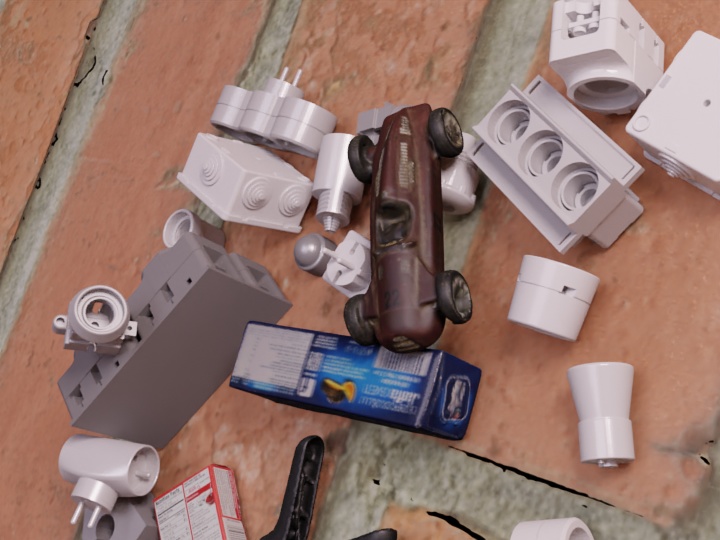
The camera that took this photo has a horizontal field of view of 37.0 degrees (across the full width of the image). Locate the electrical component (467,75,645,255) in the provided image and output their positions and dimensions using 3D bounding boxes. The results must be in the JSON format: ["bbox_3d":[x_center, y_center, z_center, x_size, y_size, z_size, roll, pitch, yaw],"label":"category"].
[{"bbox_3d":[0.144,-0.073,0.776,0.078,0.063,0.121,-48,50,13],"label":"electrical component"}]

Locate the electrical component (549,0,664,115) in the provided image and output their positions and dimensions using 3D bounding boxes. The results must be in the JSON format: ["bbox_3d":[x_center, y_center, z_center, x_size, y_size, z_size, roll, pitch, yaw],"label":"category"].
[{"bbox_3d":[0.176,-0.149,0.763,0.050,0.089,0.055,-6,68,37],"label":"electrical component"}]

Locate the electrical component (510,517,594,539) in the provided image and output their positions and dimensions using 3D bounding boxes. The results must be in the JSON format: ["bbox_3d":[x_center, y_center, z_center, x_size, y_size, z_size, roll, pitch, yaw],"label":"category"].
[{"bbox_3d":[0.110,0.230,0.685,0.074,0.052,0.138,-14,64,34],"label":"electrical component"}]

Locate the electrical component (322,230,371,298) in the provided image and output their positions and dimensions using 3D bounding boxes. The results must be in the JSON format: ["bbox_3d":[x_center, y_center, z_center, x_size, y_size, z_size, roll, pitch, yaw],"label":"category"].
[{"bbox_3d":[0.000,0.000,0.853,0.066,0.077,0.047,34,94,42],"label":"electrical component"}]

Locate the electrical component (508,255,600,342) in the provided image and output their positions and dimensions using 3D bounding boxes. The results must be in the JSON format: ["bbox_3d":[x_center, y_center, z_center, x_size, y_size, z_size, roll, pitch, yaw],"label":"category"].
[{"bbox_3d":[0.134,0.020,0.752,0.055,0.055,0.047,16,87,42],"label":"electrical component"}]

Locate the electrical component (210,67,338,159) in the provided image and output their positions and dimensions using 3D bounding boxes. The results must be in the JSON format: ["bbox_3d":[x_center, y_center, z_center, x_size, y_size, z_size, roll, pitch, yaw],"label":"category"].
[{"bbox_3d":[-0.075,-0.153,0.993,0.138,0.052,0.073,18,84,42],"label":"electrical component"}]

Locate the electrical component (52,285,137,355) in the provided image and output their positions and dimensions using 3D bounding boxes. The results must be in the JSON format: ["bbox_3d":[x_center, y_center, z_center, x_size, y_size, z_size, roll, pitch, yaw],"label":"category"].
[{"bbox_3d":[-0.213,0.041,0.870,0.055,0.066,0.048,133,141,-60],"label":"electrical component"}]

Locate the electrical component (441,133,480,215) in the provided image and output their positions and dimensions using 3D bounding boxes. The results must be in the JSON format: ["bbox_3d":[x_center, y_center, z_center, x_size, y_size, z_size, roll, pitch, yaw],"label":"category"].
[{"bbox_3d":[0.074,-0.078,0.848,0.048,0.048,0.062,6,69,40],"label":"electrical component"}]

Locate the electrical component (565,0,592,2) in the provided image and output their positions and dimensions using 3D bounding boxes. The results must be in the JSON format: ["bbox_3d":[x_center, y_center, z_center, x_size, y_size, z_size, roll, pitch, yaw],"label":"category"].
[{"bbox_3d":[0.176,-0.215,0.825,0.044,0.044,0.065,-12,60,35],"label":"electrical component"}]

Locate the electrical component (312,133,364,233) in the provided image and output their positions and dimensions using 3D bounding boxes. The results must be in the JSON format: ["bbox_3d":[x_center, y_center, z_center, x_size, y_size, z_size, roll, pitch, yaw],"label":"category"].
[{"bbox_3d":[-0.018,-0.071,0.919,0.043,0.043,0.081,-2,71,38],"label":"electrical component"}]

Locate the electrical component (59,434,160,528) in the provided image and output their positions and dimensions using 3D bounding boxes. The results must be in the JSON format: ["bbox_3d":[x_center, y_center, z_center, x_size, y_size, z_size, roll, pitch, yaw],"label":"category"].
[{"bbox_3d":[-0.223,0.183,0.923,0.077,0.044,0.079,4,57,28],"label":"electrical component"}]

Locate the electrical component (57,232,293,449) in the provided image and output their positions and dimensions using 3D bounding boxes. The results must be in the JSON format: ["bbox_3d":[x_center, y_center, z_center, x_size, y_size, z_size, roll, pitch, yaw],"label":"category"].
[{"bbox_3d":[-0.165,0.062,0.941,0.186,0.105,0.060,-47,50,13],"label":"electrical component"}]

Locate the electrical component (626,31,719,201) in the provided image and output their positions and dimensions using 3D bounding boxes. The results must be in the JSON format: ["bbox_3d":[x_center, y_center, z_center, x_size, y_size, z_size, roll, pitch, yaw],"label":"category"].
[{"bbox_3d":[0.240,-0.102,0.720,0.099,0.048,0.100,-55,49,7],"label":"electrical component"}]

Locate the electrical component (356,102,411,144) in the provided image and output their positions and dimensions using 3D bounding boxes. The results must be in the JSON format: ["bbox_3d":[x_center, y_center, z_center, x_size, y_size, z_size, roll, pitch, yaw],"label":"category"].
[{"bbox_3d":[0.029,-0.110,0.897,0.055,0.048,0.066,-10,65,44],"label":"electrical component"}]

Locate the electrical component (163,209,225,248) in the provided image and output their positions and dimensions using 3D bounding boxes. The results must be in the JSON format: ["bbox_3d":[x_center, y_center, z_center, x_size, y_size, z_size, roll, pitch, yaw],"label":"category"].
[{"bbox_3d":[-0.155,-0.031,1.012,0.040,0.046,0.040,-16,63,34],"label":"electrical component"}]

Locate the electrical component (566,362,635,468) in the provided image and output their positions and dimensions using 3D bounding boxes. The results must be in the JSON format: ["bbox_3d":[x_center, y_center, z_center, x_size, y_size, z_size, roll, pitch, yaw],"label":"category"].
[{"bbox_3d":[0.161,0.097,0.708,0.044,0.044,0.065,-14,69,35],"label":"electrical component"}]

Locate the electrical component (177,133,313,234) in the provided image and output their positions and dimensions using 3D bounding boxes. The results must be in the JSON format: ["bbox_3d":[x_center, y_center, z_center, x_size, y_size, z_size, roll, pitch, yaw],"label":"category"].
[{"bbox_3d":[-0.099,-0.078,0.952,0.100,0.100,0.048,39,112,42],"label":"electrical component"}]
